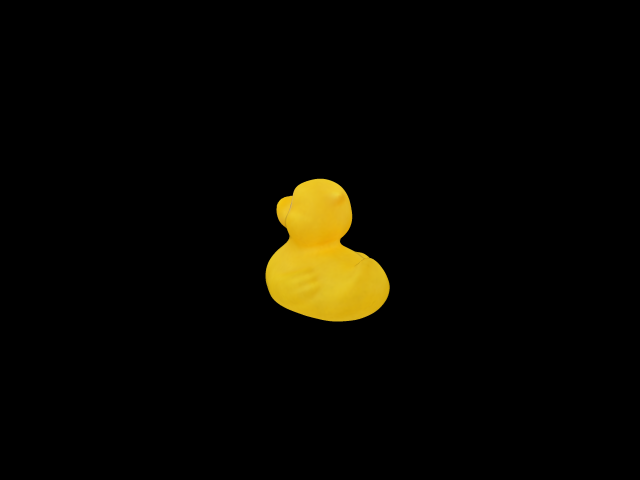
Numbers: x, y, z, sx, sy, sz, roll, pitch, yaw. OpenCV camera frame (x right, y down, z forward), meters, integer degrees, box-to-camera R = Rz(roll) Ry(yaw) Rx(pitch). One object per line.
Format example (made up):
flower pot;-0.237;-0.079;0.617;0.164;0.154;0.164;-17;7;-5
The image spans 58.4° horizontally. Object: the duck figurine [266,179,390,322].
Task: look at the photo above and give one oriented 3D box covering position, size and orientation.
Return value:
duck figurine;0.004;0.001;0.400;0.078;0.086;0.104;-17;27;-37
